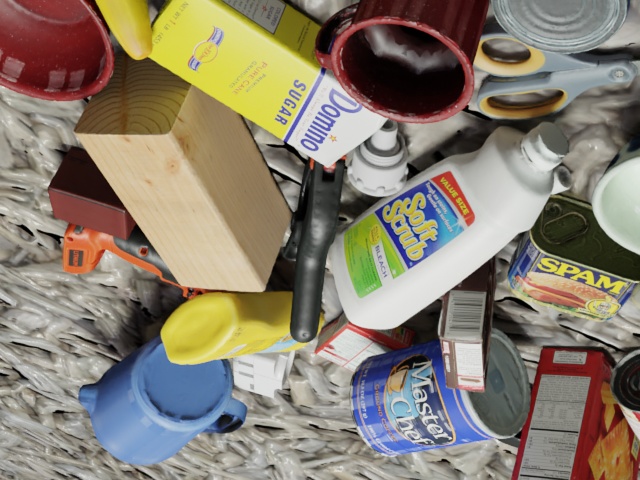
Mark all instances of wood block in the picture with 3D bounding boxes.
[{"bbox_3d":[-0.107,-0.052,0.895,0.090,0.090,0.206,3,145,25],"label":"wood block"}]

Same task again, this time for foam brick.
[{"bbox_3d":[-0.206,-0.044,0.998,0.078,0.053,0.051,17,148,6],"label":"foam brick"}]

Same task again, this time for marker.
[{"bbox_3d":[0.148,-0.032,0.855,0.020,0.020,0.121,36,144,-24],"label":"marker"}]

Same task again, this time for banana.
[{"bbox_3d":[-0.164,-0.210,0.710,0.037,0.069,0.197,-11,137,22],"label":"banana"}]

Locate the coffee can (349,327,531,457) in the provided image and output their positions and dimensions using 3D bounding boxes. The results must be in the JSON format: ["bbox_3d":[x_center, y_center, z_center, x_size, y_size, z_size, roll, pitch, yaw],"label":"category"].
[{"bbox_3d":[0.113,0.146,1.014,0.141,0.102,0.102,-21,130,42],"label":"coffee can"}]

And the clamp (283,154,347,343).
[{"bbox_3d":[-0.006,0.001,0.898,0.039,0.120,0.172,-2,139,-12],"label":"clamp"}]

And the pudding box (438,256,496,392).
[{"bbox_3d":[0.129,0.060,0.915,0.039,0.113,0.090,5,146,15],"label":"pudding box"}]

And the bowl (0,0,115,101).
[{"bbox_3d":[-0.221,-0.178,0.801,0.162,0.055,0.162,14,147,9],"label":"bowl"}]

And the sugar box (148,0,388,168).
[{"bbox_3d":[-0.037,-0.128,0.786,0.176,0.048,0.093,32,146,-16],"label":"sugar box"}]

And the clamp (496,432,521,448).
[{"bbox_3d":[0.183,0.175,1.127,0.209,0.036,0.165,40,143,-23],"label":"clamp"}]

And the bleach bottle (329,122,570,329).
[{"bbox_3d":[0.100,-0.021,0.841,0.068,0.102,0.251,5,150,-31],"label":"bleach bottle"}]

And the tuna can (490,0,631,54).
[{"bbox_3d":[0.149,-0.156,0.655,0.086,0.033,0.086,14,147,9],"label":"tuna can"}]

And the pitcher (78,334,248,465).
[{"bbox_3d":[-0.167,0.178,1.203,0.145,0.149,0.243,59,155,4],"label":"pitcher"}]

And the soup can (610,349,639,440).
[{"bbox_3d":[0.319,0.155,0.996,0.069,0.068,0.102,-5,141,34],"label":"soup can"}]

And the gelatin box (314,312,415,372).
[{"bbox_3d":[0.045,0.106,1.107,0.073,0.030,0.089,26,146,-12],"label":"gelatin box"}]

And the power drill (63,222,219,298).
[{"bbox_3d":[-0.165,0.031,1.085,0.187,0.057,0.185,20,149,-3],"label":"power drill"}]

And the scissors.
[{"bbox_3d":[0.182,-0.124,0.701,0.202,0.016,0.096,-13,137,41],"label":"scissors"}]

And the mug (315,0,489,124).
[{"bbox_3d":[0.052,-0.135,0.693,0.117,0.081,0.093,-1,142,30],"label":"mug"}]

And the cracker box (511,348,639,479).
[{"bbox_3d":[0.246,0.235,1.017,0.072,0.213,0.164,-3,141,33],"label":"cracker box"}]

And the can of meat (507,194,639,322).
[{"bbox_3d":[0.209,0.018,0.862,0.102,0.057,0.084,18,150,3],"label":"can of meat"}]

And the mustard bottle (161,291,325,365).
[{"bbox_3d":[-0.057,0.081,1.033,0.096,0.058,0.191,-31,161,31],"label":"mustard bottle"}]
